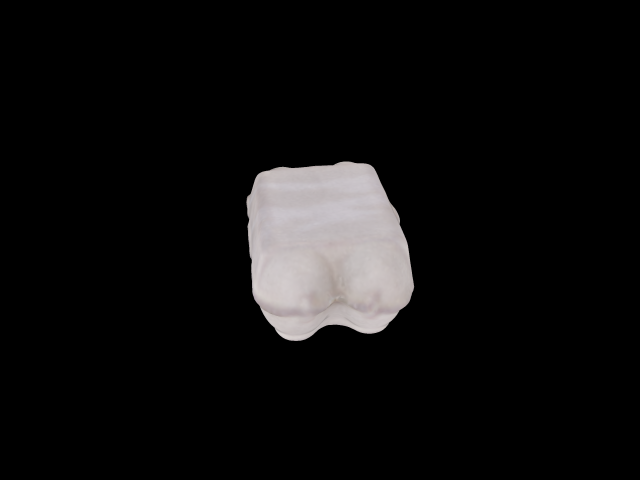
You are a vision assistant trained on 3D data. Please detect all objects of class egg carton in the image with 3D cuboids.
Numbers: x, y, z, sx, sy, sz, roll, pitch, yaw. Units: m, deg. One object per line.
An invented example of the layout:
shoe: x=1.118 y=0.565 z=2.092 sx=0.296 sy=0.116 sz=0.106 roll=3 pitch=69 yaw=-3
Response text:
egg carton: x=0.004 y=0.001 z=0.400 sx=0.107 sy=0.069 sz=0.150 roll=-5 pitch=36 yaw=-7
